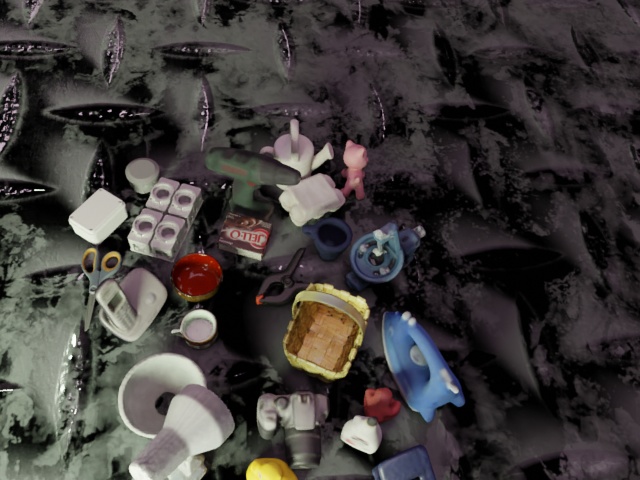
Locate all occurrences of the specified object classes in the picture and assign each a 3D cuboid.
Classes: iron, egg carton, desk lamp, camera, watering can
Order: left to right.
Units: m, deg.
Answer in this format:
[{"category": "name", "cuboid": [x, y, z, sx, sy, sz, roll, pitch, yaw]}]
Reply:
[{"category": "desk lamp", "cuboid": [-0.250, 0.376, 1.010, 0.117, 0.213, 0.203, 34, 61, 14]}, {"category": "camera", "cuboid": [-0.049, 0.367, 1.107, 0.143, 0.101, 0.137, 0, 58, -7]}, {"category": "watering can", "cuboid": [-0.057, -0.217, 1.411, 0.173, 0.194, 0.100, -17, 62, -16]}, {"category": "egg carton", "cuboid": [-0.020, -0.101, 1.418, 0.150, 0.069, 0.107, -26, 65, -21]}, {"category": "iron", "cuboid": [0.208, 0.235, 1.197, 0.119, 0.141, 0.258, -20, 63, -18]}]

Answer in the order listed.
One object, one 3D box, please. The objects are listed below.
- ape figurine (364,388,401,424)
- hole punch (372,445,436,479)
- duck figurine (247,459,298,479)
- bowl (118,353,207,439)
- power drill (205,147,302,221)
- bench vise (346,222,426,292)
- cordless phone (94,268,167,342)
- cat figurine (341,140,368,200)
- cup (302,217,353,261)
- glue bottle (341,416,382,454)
[{"category": "ape figurine", "cuboid": [0.125, 0.328, 1.158, 0.076, 0.092, 0.077, -38, 70, -26]}, {"category": "hole punch", "cuboid": [0.167, 0.455, 1.086, 0.109, 0.091, 0.101, -18, 62, -17]}, {"category": "duck figurine", "cuboid": [-0.087, 0.442, 1.065, 0.104, 0.086, 0.077, 26, 59, 10]}, {"category": "bowl", "cuboid": [-0.303, 0.312, 1.125, 0.167, 0.075, 0.167, 3, 58, -5]}, {"category": "power drill", "cuboid": [-0.153, -0.129, 1.337, 0.229, 0.208, 0.076, 21, 58, 6]}, {"category": "bench vise", "cuboid": [0.150, 0.005, 1.285, 0.121, 0.220, 0.208, 33, 60, 14]}, {"category": "cordless phone", "cuboid": [-0.391, 0.111, 1.172, 0.094, 0.185, 0.148, 23, 59, 8]}, {"category": "cat figurine", "cuboid": [0.091, -0.186, 1.456, 0.067, 0.118, 0.128, 4, 58, -4]}, {"category": "cup", "cuboid": [0.012, 0.005, 1.342, 0.117, 0.095, 0.092, 13, 58, 1]}, {"category": "glue bottle", "cuboid": [0.086, 0.360, 1.085, 0.078, 0.173, 0.037, 20, 58, 6]}]
